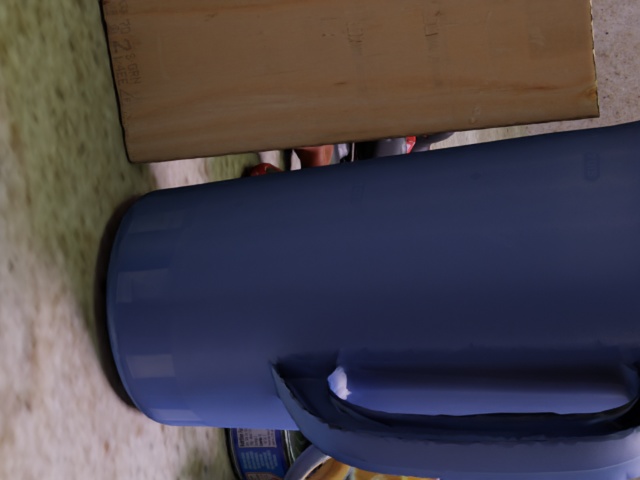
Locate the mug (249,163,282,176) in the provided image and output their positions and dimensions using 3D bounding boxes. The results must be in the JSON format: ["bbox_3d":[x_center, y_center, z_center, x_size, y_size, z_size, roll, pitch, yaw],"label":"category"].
[{"bbox_3d":[-0.004,0.001,0.629,0.117,0.093,0.081,58,13,18],"label":"mug"}]

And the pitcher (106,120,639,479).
[{"bbox_3d":[0.036,0.028,0.447,0.149,0.243,0.145,35,52,-70],"label":"pitcher"}]

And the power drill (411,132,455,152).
[{"bbox_3d":[0.094,-0.137,0.914,0.188,0.057,0.184,131,-41,-69],"label":"power drill"}]

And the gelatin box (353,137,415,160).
[{"bbox_3d":[0.050,-0.087,0.867,0.089,0.030,0.073,117,-20,-57],"label":"gelatin box"}]

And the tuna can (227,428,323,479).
[{"bbox_3d":[-0.023,0.100,0.608,0.086,0.034,0.086,-4,90,-74],"label":"tuna can"}]

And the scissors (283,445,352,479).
[{"bbox_3d":[-0.004,0.151,0.596,0.016,0.096,0.201,50,3,24],"label":"scissors"}]

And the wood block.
[{"bbox_3d":[0.017,-0.094,0.485,0.090,0.206,0.090,-47,131,-70],"label":"wood block"}]

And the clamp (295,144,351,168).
[{"bbox_3d":[0.004,-0.065,0.748,0.164,0.036,0.210,-22,107,-80],"label":"clamp"}]

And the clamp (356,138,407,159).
[{"bbox_3d":[0.042,-0.082,0.760,0.171,0.039,0.120,88,2,-62],"label":"clamp"}]
